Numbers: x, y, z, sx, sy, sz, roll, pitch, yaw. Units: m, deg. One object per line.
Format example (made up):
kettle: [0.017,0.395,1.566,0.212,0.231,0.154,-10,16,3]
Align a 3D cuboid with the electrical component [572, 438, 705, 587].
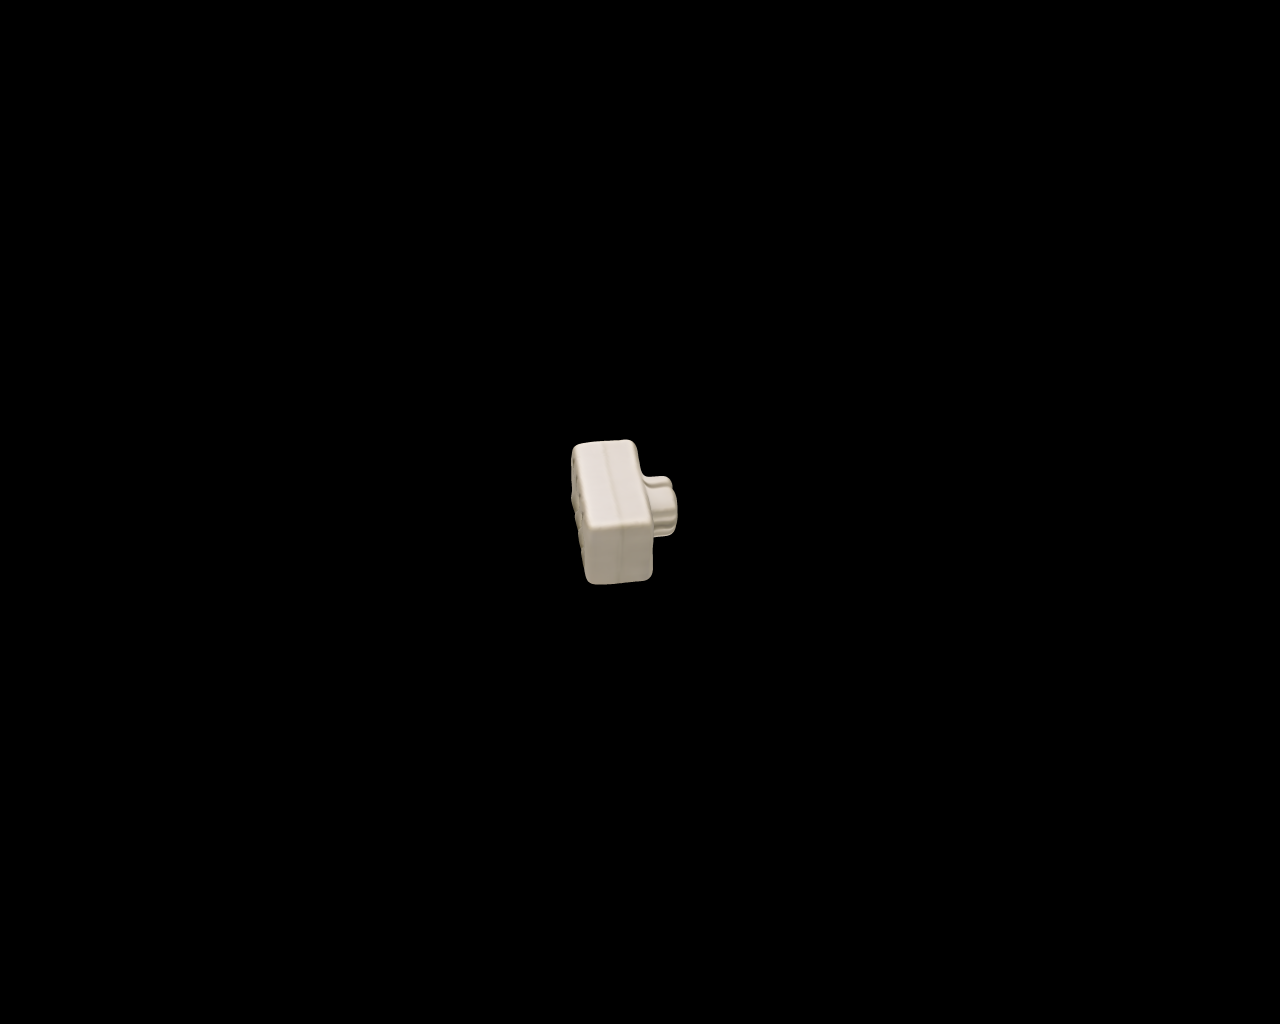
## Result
electrical component: [0.001,-0.003,0.650,0.076,0.047,0.083,-5,40,-6]
